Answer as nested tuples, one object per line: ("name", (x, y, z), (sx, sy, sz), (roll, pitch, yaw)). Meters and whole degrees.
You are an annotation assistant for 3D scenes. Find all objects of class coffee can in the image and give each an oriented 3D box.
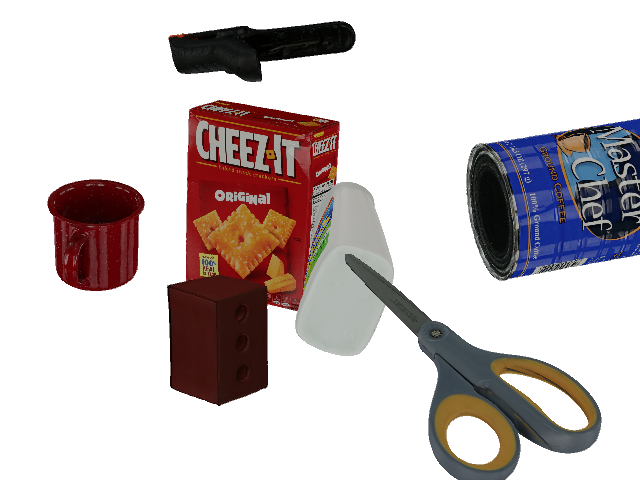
("coffee can", (0.191, -0.032, 0.789), (0.140, 0.103, 0.103), (-10, 1, -8))

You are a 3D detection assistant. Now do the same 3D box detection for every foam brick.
("foam brick", (-0.072, 0.069, 0.759), (0.051, 0.078, 0.052), (10, 17, 41))

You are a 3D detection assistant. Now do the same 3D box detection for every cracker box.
("cracker box", (-0.070, -0.039, 1.215), (0.164, 0.214, 0.072), (13, 22, 26))

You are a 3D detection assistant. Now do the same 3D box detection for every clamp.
("clamp", (-0.057, -0.159, 0.880), (0.120, 0.039, 0.172), (-16, 22, -35))

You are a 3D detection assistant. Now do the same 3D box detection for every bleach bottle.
("bleach bottle", (0.020, 0.010, 1.005), (0.068, 0.103, 0.251), (20, 17, -7))

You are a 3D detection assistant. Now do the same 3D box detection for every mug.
("mug", (-0.224, 0.003, 1.048), (0.093, 0.081, 0.117), (9, 31, 4))

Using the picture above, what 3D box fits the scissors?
("scissors", (0.058, 0.069, 0.592), (0.202, 0.016, 0.096), (27, 50, 37))
